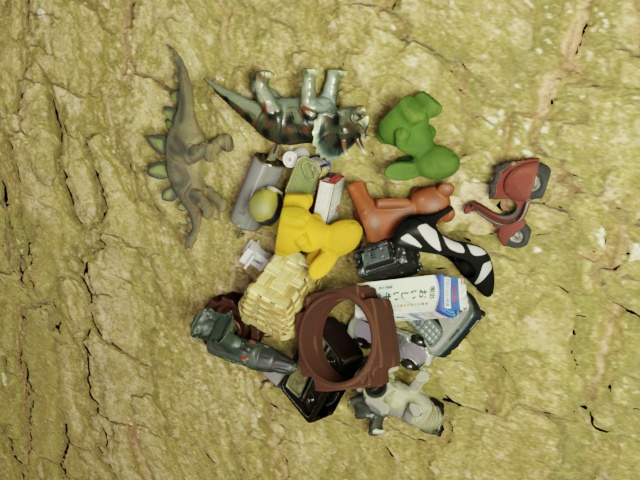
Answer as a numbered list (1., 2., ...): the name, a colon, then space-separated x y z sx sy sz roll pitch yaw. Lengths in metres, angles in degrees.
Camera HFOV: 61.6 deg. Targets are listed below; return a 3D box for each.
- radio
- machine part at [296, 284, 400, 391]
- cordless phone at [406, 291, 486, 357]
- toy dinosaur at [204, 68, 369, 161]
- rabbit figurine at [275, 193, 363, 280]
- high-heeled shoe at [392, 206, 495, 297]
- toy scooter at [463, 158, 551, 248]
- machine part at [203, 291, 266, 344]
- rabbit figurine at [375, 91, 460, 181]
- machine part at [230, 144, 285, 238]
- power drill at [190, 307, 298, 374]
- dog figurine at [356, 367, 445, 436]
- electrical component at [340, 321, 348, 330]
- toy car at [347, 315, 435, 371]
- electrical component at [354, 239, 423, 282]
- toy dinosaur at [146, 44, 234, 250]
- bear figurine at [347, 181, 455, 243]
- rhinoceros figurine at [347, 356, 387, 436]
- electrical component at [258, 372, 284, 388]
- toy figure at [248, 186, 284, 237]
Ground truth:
1. radio: 0.002 0.302 1.238 0.131 0.073 0.229 46 127 34
2. machine part: 0.051 0.199 1.087 0.202 0.087 0.201 -15 73 32
3. cordless phone: 0.242 0.142 1.147 0.184 0.088 0.146 43 115 24
4. toy dinosaur: -0.062 -0.264 1.143 0.405 0.131 0.192 6 105 26
5. rabbit figurine: -0.002 -0.003 1.089 0.173 0.122 0.162 5 110 -6
6. high-heeled shoe: 0.248 0.047 1.064 0.145 0.086 0.248 -35 106 -10
7. toy scooter: 0.358 -0.079 1.044 0.135 0.075 0.183 18 114 17
8. machine part: -0.219 0.218 1.353 0.180 0.056 0.179 6 106 21
9. rabbit figurine: 0.191 -0.180 1.056 0.159 0.121 0.170 -42 83 31
10. machine part: -0.144 -0.109 1.228 0.079 0.079 0.243 31 112 12
11. power drill: -0.182 0.233 1.219 0.232 0.207 0.086 8 67 30
12. dog figurine: 0.180 0.363 1.181 0.173 0.121 0.190 14 148 31
13. electrical component: 0.047 0.228 1.269 0.094 0.021 0.063 37 114 9
14. toy car: 0.159 0.226 1.203 0.202 0.056 0.073 22 93 14
15. electrical component: 0.140 0.045 1.123 0.115 0.134 0.058 -22 66 25
16. toy dinosaur: -0.311 -0.209 1.258 0.199 0.105 0.470 10 102 22
17. bear figurine: 0.171 -0.074 1.107 0.196 0.120 0.132 -24 49 0
18. rhinoceros figurine: 0.123 0.361 1.250 0.112 0.073 0.190 5 103 9
19. electrical component: -0.112 0.327 1.347 0.102 0.045 0.078 34 85 7
20. toy figure: -0.082 -0.043 1.180 0.082 0.089 0.180 -31 123 13
